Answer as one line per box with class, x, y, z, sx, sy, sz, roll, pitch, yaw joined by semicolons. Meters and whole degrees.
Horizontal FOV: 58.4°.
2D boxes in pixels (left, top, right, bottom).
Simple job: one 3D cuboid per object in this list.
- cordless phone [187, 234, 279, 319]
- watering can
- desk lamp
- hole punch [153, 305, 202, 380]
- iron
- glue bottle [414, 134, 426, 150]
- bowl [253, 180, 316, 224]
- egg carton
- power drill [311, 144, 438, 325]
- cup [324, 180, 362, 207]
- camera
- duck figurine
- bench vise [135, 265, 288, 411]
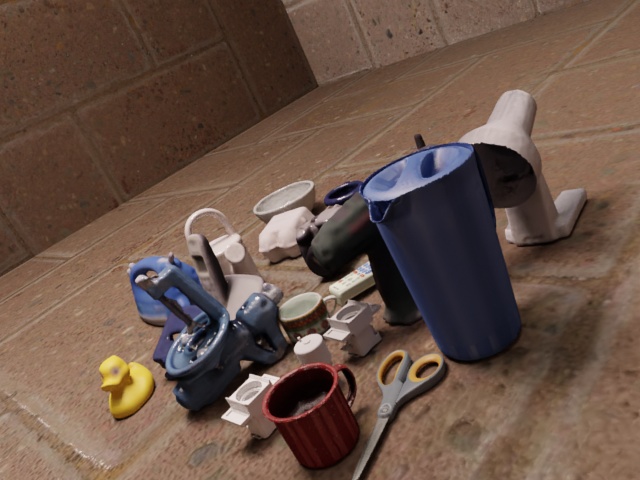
cordless phone;-0.161;0.073;0.988;0.147;0.185;0.094;-5;29;44
watering can;-0.188;0.027;1.119;0.172;0.194;0.101;-7;27;40
desk lamp;0.290;-0.098;0.838;0.117;0.214;0.204;-6;28;42
hole punch;-0.222;0.171;0.956;0.108;0.091;0.101;-11;25;34
iron;-0.346;0.094;1.217;0.257;0.142;0.119;-7;27;41
glue bottle;0.204;-0.113;1.035;0.037;0.173;0.078;-32;21;-16
bowl;-0.076;-0.078;1.421;0.167;0.075;0.167;-22;20;9
egg carton;-0.069;-0.014;1.262;0.107;0.069;0.150;-16;22;23
power drill;0.110;0.003;0.808;0.230;0.209;0.075;-31;21;-13
cup;0.067;-0.069;1.200;0.091;0.095;0.118;-20;21;15
camera;0.010;0.004;1.080;0.142;0.101;0.137;-12;24;32
duck figurine;-0.325;0.229;0.942;0.077;0.086;0.104;-21;21;11
bench vise;-0.162;0.111;0.844;0.121;0.220;0.208;-4;29;45
